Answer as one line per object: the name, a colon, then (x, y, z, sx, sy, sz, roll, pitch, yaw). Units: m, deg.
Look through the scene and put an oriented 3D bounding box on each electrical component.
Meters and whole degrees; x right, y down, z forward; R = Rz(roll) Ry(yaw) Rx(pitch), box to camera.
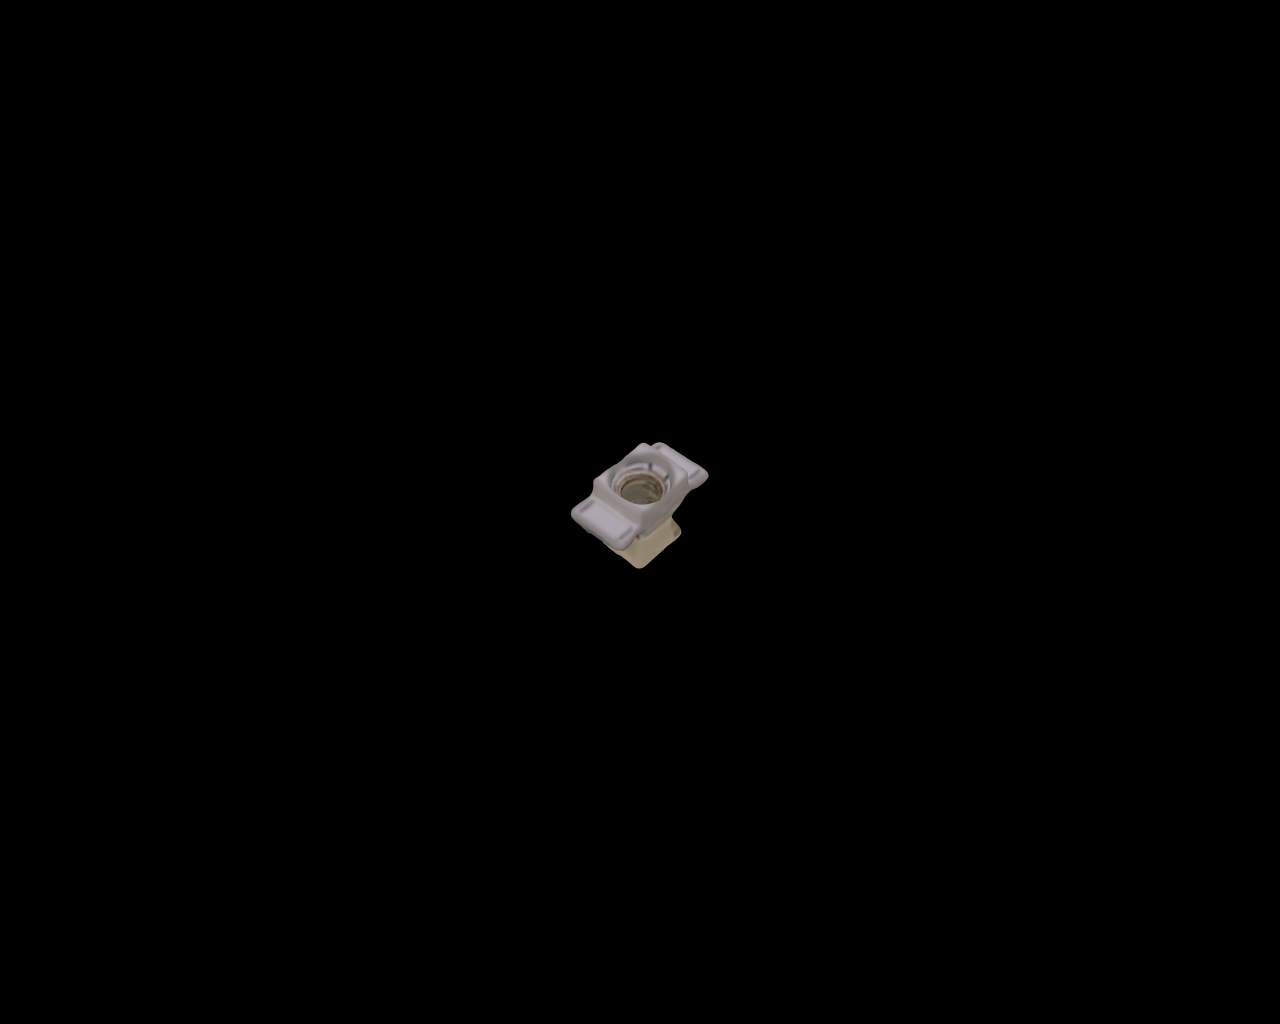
electrical component: (0.001, -0.003, 0.650, 0.042, 0.063, 0.081, 36, 58, 27)
